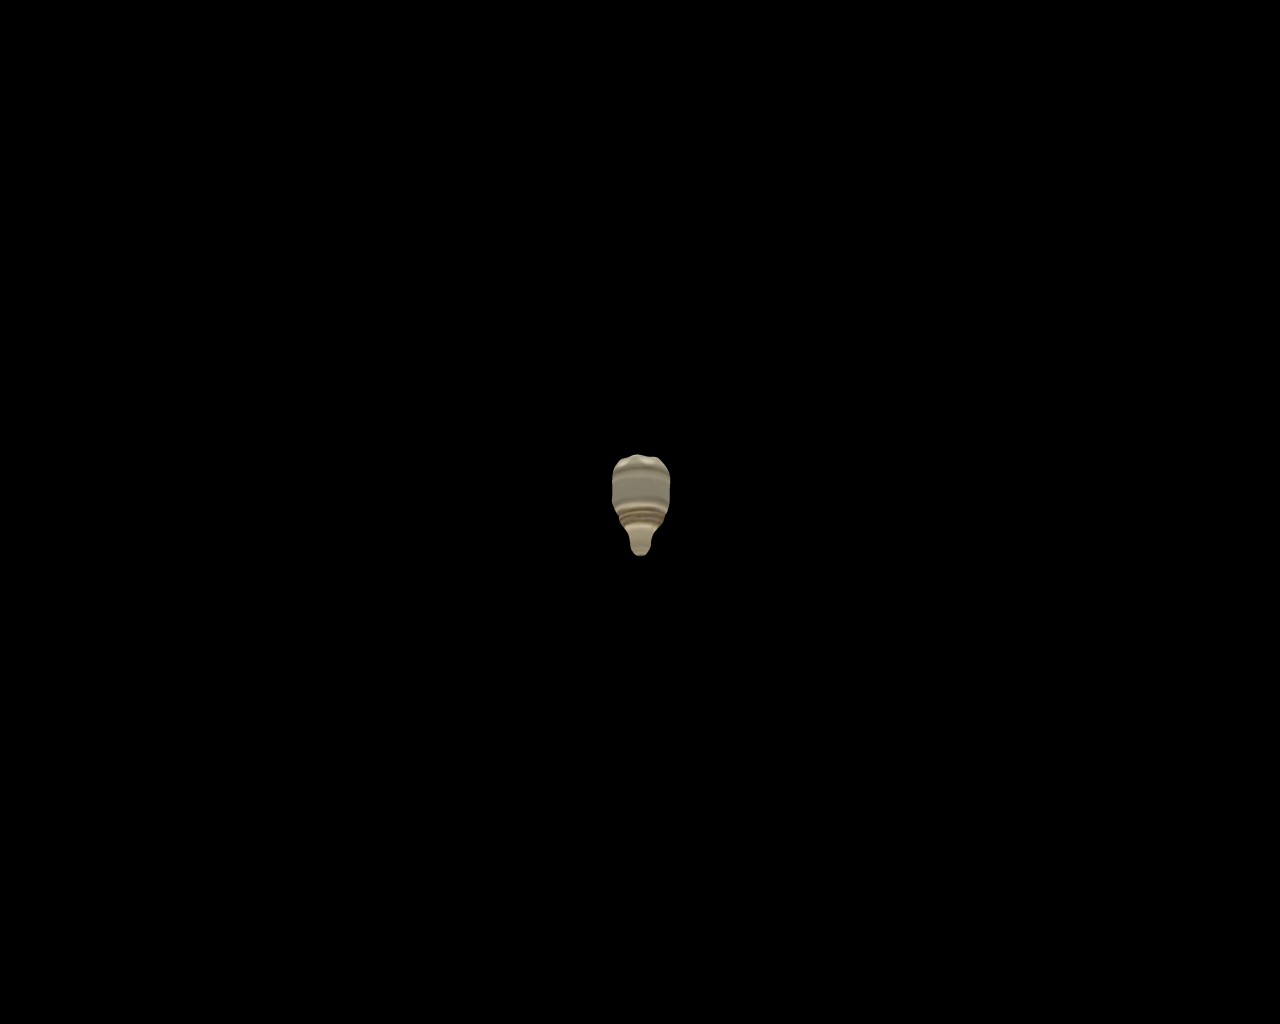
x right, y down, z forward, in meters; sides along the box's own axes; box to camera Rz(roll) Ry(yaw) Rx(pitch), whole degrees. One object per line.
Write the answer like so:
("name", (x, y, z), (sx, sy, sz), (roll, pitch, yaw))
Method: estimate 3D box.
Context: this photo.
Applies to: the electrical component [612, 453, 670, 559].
("electrical component", (0.001, -0.003, 0.650), (0.035, 0.061, 0.035), (0, -18, 0))
